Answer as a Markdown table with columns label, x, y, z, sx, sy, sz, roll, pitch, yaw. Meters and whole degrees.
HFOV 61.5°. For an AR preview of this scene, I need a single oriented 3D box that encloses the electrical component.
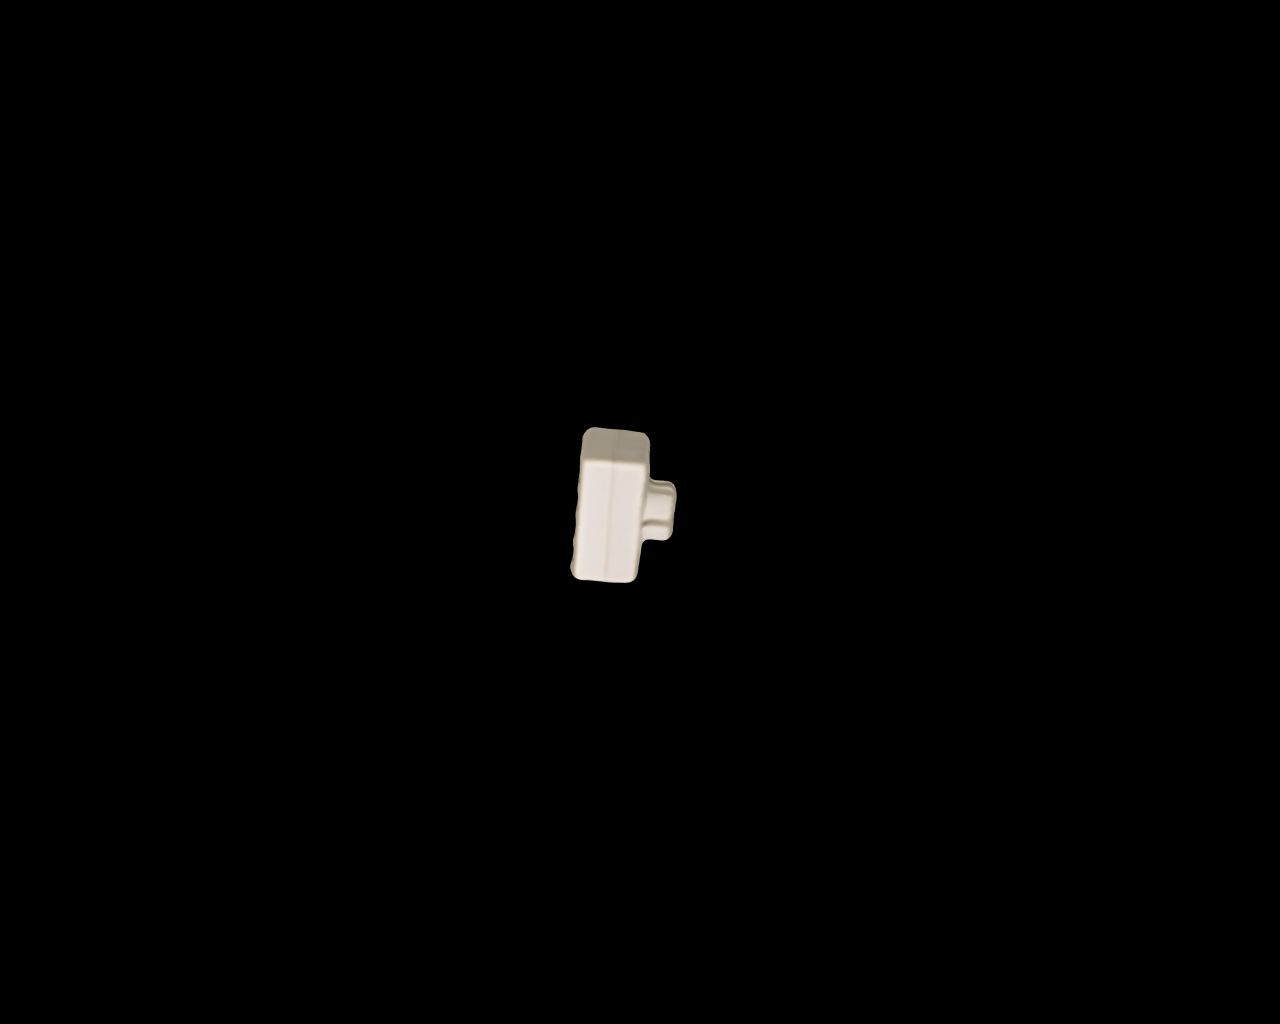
| label | x | y | z | sx | sy | sz | roll | pitch | yaw |
| --- | --- | --- | --- | --- | --- | --- | --- | --- | --- |
| electrical component | 0.001 | -0.003 | 0.650 | 0.076 | 0.083 | 0.047 | 4 | 28 | -2 |
